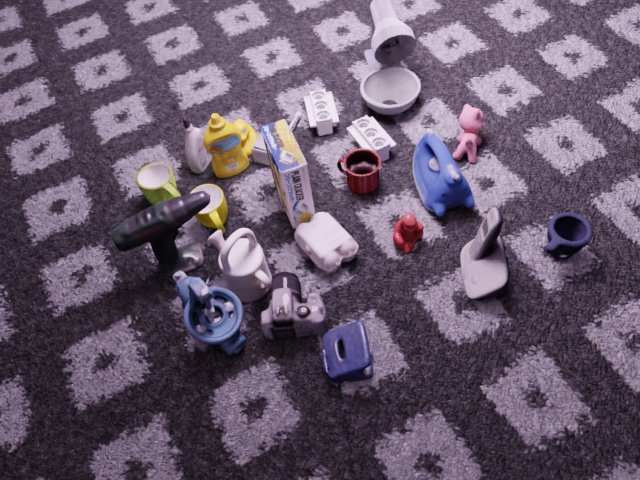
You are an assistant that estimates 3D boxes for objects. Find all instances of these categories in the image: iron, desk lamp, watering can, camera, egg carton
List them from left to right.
[{"bbox_3d":[-0.176,0.044,1.251,0.172,0.194,0.101,15,58,16],"label":"watering can"},{"bbox_3d":[-0.058,0.133,1.234,0.143,0.101,0.136,-6,55,2],"label":"camera"},{"bbox_3d":[0.012,0.005,1.334,0.107,0.069,0.150,-34,59,-17],"label":"egg carton"},{"bbox_3d":[0.187,-0.558,1.617,0.118,0.214,0.203,-14,55,-3],"label":"desk lamp"},{"bbox_3d":[0.287,-0.188,1.394,0.118,0.142,0.258,-15,55,-4],"label":"iron"}]

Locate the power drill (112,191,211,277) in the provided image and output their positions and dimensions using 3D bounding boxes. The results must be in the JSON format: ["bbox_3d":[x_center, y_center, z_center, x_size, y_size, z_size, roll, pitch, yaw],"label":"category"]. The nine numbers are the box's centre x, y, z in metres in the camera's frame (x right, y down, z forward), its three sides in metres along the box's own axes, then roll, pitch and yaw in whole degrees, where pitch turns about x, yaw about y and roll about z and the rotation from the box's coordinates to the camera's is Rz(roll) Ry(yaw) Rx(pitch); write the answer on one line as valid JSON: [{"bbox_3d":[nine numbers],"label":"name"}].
[{"bbox_3d":[-0.336,-0.011,1.298,0.230,0.209,0.075,-20,55,-7],"label":"power drill"}]

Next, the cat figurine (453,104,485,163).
[{"bbox_3d":[0.384,-0.282,1.463,0.067,0.118,0.128,10,57,13],"label":"cat figurine"}]

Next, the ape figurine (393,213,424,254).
[{"bbox_3d":[0.203,-0.026,1.321,0.078,0.092,0.076,-14,55,-3],"label":"ape figurine"}]

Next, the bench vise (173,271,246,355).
[{"bbox_3d":[-0.253,0.131,1.183,0.207,0.220,0.122,23,61,21],"label":"bench vise"}]

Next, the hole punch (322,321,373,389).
[{"bbox_3d":[0.053,0.230,1.160,0.101,0.091,0.108,-10,55,0],"label":"hole punch"}]

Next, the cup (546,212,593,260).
[{"bbox_3d":[0.532,0.008,1.259,0.118,0.095,0.091,-38,60,-19],"label":"cup"}]

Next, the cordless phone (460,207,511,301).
[{"bbox_3d":[0.355,0.031,1.208,0.094,0.185,0.147,-5,55,3],"label":"cordless phone"}]

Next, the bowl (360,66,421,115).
[{"bbox_3d":[0.195,-0.403,1.594,0.167,0.075,0.167,-3,55,4],"label":"bowl"}]

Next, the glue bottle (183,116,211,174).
[{"bbox_3d":[-0.326,-0.255,1.488,0.037,0.173,0.078,17,59,17],"label":"glue bottle"}]

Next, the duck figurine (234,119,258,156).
[{"bbox_3d":[-0.211,-0.290,1.553,0.077,0.086,0.104,-5,55,3],"label":"duck figurine"}]
